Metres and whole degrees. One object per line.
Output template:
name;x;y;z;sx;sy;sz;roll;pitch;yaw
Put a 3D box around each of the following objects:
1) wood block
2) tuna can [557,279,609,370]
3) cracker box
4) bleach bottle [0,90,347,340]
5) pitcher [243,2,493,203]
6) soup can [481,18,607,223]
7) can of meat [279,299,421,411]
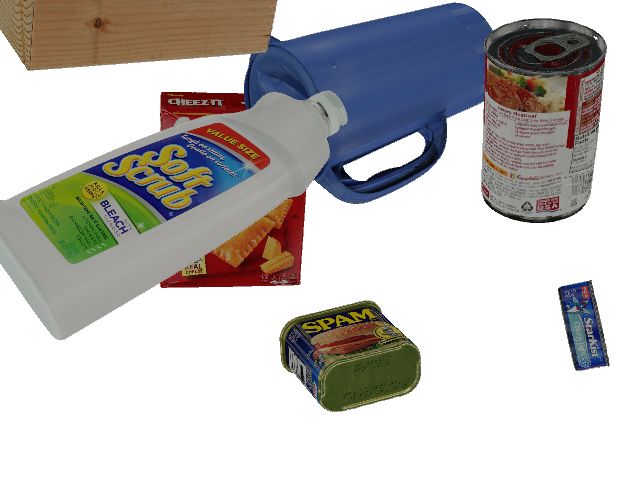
wood block;-0.144;-0.202;0.854;0.205;0.091;0.090;-10;43;-31
tuna can;0.257;0.083;1.044;0.034;0.086;0.086;-12;-3;13
cracker box;-0.099;-0.054;1.200;0.164;0.214;0.072;0;23;-9
bleach bottle;-0.094;-0.038;0.721;0.250;0.103;0.068;-32;-28;-20
pitcher;0.062;-0.144;1.039;0.242;0.149;0.145;-22;31;-30
soup can;0.130;-0.070;0.630;0.068;0.102;0.068;-3;37;2
can of meat;0.027;0.102;0.936;0.102;0.057;0.084;-12;26;-21
